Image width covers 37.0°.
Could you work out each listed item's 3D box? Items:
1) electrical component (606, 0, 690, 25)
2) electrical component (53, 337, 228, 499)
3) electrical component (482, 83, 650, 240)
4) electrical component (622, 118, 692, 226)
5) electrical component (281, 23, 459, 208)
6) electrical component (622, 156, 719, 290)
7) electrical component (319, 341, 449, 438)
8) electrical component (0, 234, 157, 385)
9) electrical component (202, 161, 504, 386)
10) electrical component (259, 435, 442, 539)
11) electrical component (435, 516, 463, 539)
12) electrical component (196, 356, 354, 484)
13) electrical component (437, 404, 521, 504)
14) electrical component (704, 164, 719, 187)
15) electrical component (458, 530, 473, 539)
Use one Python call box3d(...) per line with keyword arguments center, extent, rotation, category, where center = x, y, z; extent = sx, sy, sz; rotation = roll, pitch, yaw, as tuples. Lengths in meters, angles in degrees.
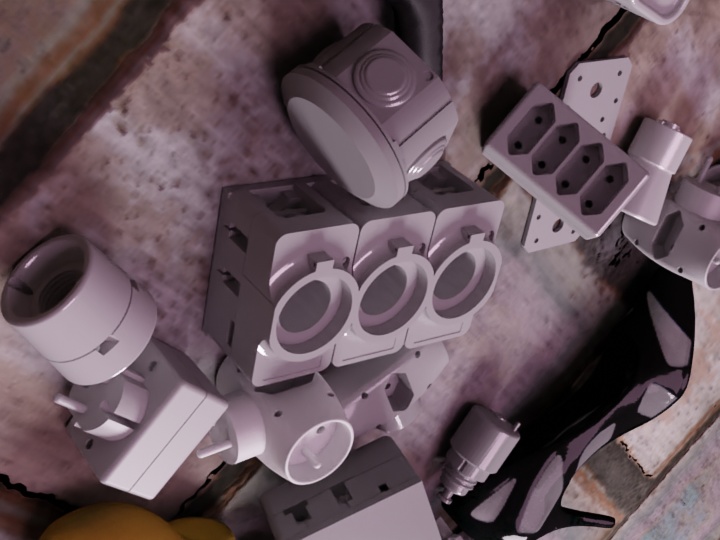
box3d(center=(0.158, -0.189, 0.579), extent=(0.054, 0.059, 0.095), rotation=(14, 110, -46), category="electrical component")
box3d(center=(-0.120, 0.068, 0.540), extent=(0.065, 0.047, 0.077), rotation=(-51, 139, 2), category="electrical component")
box3d(center=(0.118, -0.061, 0.637), extent=(0.047, 0.083, 0.076), rotation=(-50, 177, 1), category="electrical component")
box3d(center=(0.192, -0.068, 0.715), extent=(0.044, 0.044, 0.065), rotation=(14, 105, -46), category="electrical component")
box3d(center=(0.004, -0.074, 0.518), extent=(0.051, 0.080, 0.080), rotation=(-42, 139, -16), category="electrical component")
box3d(center=(0.232, -0.039, 0.744), extent=(0.043, 0.077, 0.079), rotation=(2, 118, -41), category="electrical component")
box3d(center=(0.016, 0.073, 0.666), extent=(0.077, 0.043, 0.079), rotation=(-37, 138, -14), category="electrical component")
box3d(center=(-0.129, 0.017, 0.489), extent=(0.055, 0.055, 0.047), rotation=(-43, 135, -7), category="electrical component")
box3d(center=(0.000, 0.000, 0.582), extent=(0.150, 0.062, 0.089), rotation=(-11, 126, -36), category="electrical component")
box3d(center=(0.006, 0.188, 0.668), extent=(0.089, 0.061, 0.150), rotation=(-24, 119, -10), category="electrical component")
box3d(center=(0.024, 0.239, 0.775), extent=(0.121, 0.063, 0.079), rotation=(-36, 178, -15), category="electrical component")
box3d(center=(-0.057, 0.081, 0.582), extent=(0.079, 0.077, 0.043), rotation=(-17, 130, -31), category="electrical component")
box3d(center=(0.081, 0.133, 0.770), extent=(0.040, 0.040, 0.078), rotation=(23, 103, -48), category="electrical component")
box3d(center=(0.276, -0.035, 0.810), extent=(0.043, 0.043, 0.081), rotation=(-30, 135, -21), category="electrical component")
box3d(center=(0.082, 0.252, 0.844), extent=(0.096, 0.062, 0.061), rotation=(-37, 138, -14), category="electrical component")
